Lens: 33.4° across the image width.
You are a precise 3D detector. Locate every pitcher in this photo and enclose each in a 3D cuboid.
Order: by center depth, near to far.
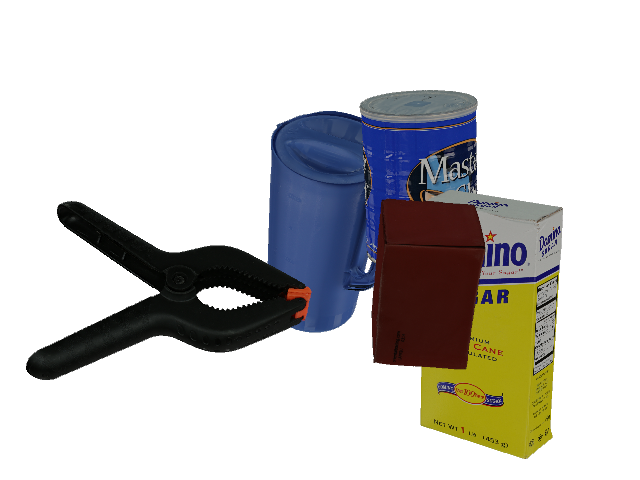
[{"bbox_3d":[0.008,-0.008,1.197,0.145,0.243,0.149,6,40,-2],"label":"pitcher"}]

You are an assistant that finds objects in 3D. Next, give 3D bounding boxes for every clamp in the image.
[{"bbox_3d":[-0.114,0.033,0.817,0.209,0.164,0.036,-1,-41,-11],"label":"clamp"}]

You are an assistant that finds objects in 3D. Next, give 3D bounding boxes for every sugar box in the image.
[{"bbox_3d":[0.119,0.058,0.760,0.093,0.176,0.048,11,23,37],"label":"sugar box"}]

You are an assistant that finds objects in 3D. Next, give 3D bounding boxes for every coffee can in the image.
[{"bbox_3d":[0.089,-0.055,0.954,0.103,0.140,0.103,-3,19,1],"label":"coffee can"}]

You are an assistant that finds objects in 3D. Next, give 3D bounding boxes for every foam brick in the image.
[{"bbox_3d":[0.056,0.023,0.574,0.053,0.078,0.051,4,31,0],"label":"foam brick"}]
